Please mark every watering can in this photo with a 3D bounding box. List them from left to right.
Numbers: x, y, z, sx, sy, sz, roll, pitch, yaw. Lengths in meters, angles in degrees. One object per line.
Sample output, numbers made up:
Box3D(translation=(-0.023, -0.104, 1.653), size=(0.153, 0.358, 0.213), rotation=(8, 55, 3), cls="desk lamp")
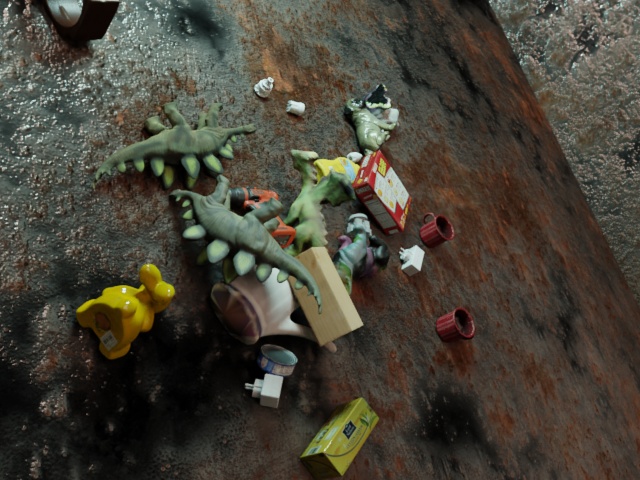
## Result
Box3D(translation=(-0.110, 0.160, 1.176), size=(0.102, 0.348, 0.228), rotation=(-39, -3, 41), cls="watering can")

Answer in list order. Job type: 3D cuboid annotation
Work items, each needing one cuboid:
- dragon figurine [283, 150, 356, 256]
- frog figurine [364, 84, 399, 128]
Box3D(translation=(0.004, -0.065, 1.299), size=(0.122, 0.418, 0.238), rotation=(2, -42, -39), cls="dragon figurine")
Box3D(translation=(0.221, -0.463, 1.871), size=(0.123, 0.140, 0.156), rotation=(-33, -33, -1), cls="frog figurine")
